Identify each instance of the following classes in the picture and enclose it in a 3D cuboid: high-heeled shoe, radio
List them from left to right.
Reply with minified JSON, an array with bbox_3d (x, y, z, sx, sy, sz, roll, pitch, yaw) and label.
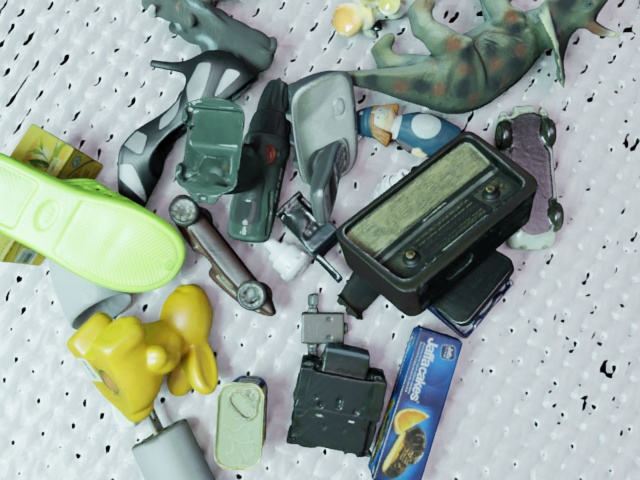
[{"bbox_3d":[-0.177,-0.131,0.716,0.145,0.086,0.248,14,99,3],"label":"high-heeled shoe"},{"bbox_3d":[0.148,-0.021,0.669,0.229,0.073,0.131,-38,57,-10],"label":"radio"}]

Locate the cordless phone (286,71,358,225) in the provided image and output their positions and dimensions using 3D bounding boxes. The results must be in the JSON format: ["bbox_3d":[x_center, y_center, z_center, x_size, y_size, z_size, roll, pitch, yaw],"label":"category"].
[{"bbox_3d":[-0.002,-0.116,0.661,0.089,0.184,0.146,-2,125,8],"label":"cordless phone"}]

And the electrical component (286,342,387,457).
[{"bbox_3d":[0.023,0.201,0.691,0.115,0.058,0.134,9,95,-2],"label":"electrical component"}]

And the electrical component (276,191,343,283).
[{"bbox_3d":[-0.001,-0.002,0.710,0.048,0.074,0.119,-44,75,-4],"label":"electrical component"}]

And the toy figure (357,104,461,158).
[{"bbox_3d":[0.115,-0.155,0.744,0.155,0.057,0.064,15,45,3],"label":"toy figure"}]

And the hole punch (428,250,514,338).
[{"bbox_3d":[0.185,0.056,0.714,0.142,0.092,0.116,-49,57,-2],"label":"hole punch"}]

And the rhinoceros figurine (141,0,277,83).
[{"bbox_3d":[-0.150,-0.284,0.730,0.190,0.112,0.073,29,87,-5],"label":"rhinoceros figurine"}]

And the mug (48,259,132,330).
[{"bbox_3d":[-0.302,0.045,0.709,0.109,0.080,0.107,-38,76,1],"label":"mug"}]

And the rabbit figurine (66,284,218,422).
[{"bbox_3d":[-0.193,0.130,0.674,0.162,0.122,0.173,56,45,-14],"label":"rabbit figurine"}]

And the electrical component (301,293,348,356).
[{"bbox_3d":[0.006,0.119,0.728,0.063,0.021,0.094,-1,85,0],"label":"electrical component"}]

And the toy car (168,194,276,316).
[{"bbox_3d":[-0.130,0.025,0.706,0.053,0.089,0.202,-38,86,-7],"label":"toy car"}]

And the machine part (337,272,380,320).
[{"bbox_3d":[0.073,0.042,0.731,0.084,0.039,0.139,33,83,-5],"label":"machine part"}]

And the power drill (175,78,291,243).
[{"bbox_3d":[-0.095,-0.113,0.665,0.086,0.207,0.232,9,91,8],"label":"power drill"}]

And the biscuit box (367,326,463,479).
[{"bbox_3d":[0.123,0.215,0.699,0.063,0.059,0.202,18,84,2],"label":"biscuit box"}]

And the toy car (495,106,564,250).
[{"bbox_3d":[0.284,-0.086,0.736,0.074,0.056,0.201,-3,82,6],"label":"toy car"}]

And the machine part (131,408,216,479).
[{"bbox_3d":[-0.168,0.320,0.678,0.079,0.079,0.243,-27,84,-3],"label":"machine part"}]

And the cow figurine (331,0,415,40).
[{"bbox_3d":[0.097,-0.337,0.754,0.167,0.098,0.068,-26,90,16],"label":"cow figurine"}]

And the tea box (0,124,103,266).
[{"bbox_3d":[-0.376,-0.055,0.711,0.068,0.098,0.169,29,83,3],"label":"tea box"}]

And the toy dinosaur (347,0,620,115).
[{"bbox_3d":[0.207,-0.246,0.728,0.405,0.131,0.192,-31,84,3],"label":"toy dinosaur"}]
